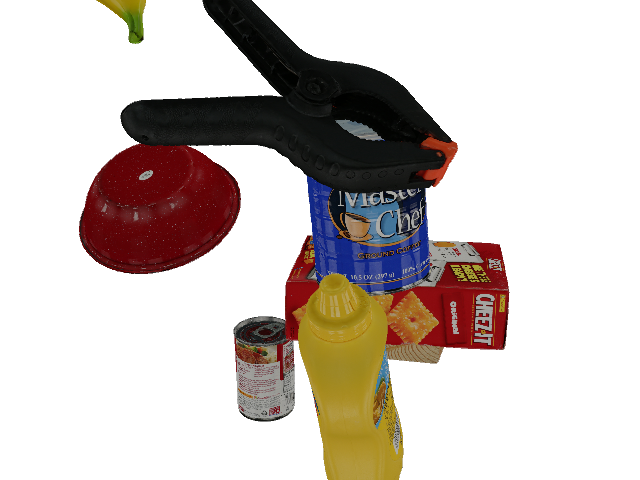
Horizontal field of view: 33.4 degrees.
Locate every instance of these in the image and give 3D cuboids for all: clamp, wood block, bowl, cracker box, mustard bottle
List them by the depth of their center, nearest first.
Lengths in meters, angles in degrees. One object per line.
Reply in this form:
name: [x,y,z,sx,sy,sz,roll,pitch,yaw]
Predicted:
clamp: [-0.016,-0.066,0.562,0.171,0.120,0.039,28,-29,8]
mustard bottle: [0.021,0.092,0.716,0.058,0.096,0.191,-1,-44,9]
bowl: [-0.160,-0.045,1.019,0.162,0.162,0.055,0,-43,12]
cracker box: [0.079,0.052,1.094,0.214,0.072,0.164,3,16,6]
wood block: [0.152,0.099,1.610,0.091,0.090,0.205,4,20,15]

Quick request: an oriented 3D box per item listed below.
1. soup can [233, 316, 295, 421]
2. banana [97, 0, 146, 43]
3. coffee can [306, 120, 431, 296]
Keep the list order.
soup can: [-0.063,0.147,1.223,0.068,0.102,0.068,-1,23,0]
banana: [-0.206,-0.199,0.799,0.198,0.069,0.037,16,-37,18]
coffee can: [0.040,-0.036,0.917,0.103,0.140,0.103,-5,19,2]
